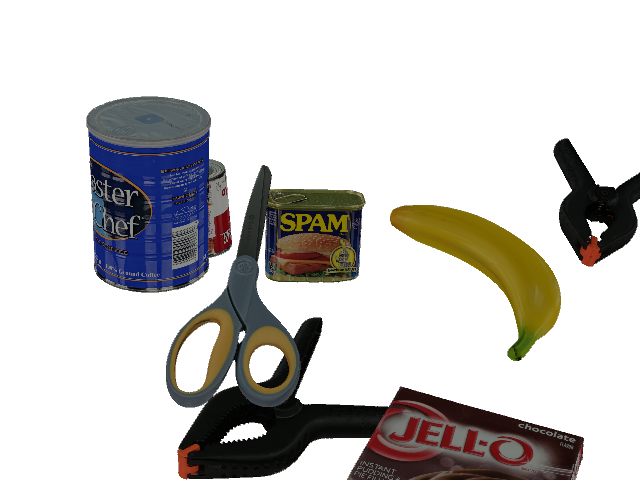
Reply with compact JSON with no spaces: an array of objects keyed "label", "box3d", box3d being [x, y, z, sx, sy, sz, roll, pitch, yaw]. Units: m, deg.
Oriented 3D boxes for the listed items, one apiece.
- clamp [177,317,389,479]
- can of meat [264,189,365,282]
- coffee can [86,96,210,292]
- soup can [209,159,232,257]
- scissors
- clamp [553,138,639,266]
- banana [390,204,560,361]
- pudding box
[{"label":"clamp","box3d":[-0.022,0.149,0.893,0.209,0.036,0.165,-28,44,-36]},{"label":"can of meat","box3d":[-0.008,-0.005,1.088,0.102,0.084,0.057,1,19,-4]},{"label":"coffee can","box3d":[-0.146,-0.041,0.918,0.103,0.140,0.103,3,27,-2]},{"label":"soup can","box3d":[-0.143,-0.039,1.281,0.068,0.102,0.068,-2,28,1]},{"label":"scissors","box3d":[-0.037,0.034,0.734,0.096,0.201,0.016,20,-34,11]},{"label":"clamp","box3d":[0.285,-0.045,1.119,0.120,0.039,0.171,17,45,21]},{"label":"banana","box3d":[0.123,0.016,0.798,0.069,0.037,0.198,-11,33,-20]},{"label":"pudding box","box3d":[0.080,0.132,0.589,0.114,0.039,0.089,15,33,17]}]
